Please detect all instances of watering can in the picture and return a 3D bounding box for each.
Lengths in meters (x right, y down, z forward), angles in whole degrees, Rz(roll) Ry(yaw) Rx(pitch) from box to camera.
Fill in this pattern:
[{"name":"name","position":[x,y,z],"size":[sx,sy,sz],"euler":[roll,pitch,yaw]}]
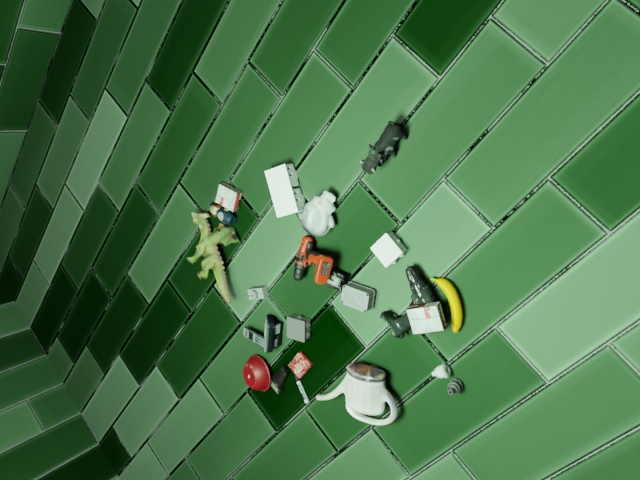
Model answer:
[{"name":"watering can","position":[0.130,0.557,1.909],"size":[0.348,0.105,0.222],"euler":[9,103,32]}]

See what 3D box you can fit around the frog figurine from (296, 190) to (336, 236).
[{"name":"frog figurine","position":[0.006,-0.094,1.873],"size":[0.136,0.125,0.157],"euler":[42,115,-18]}]

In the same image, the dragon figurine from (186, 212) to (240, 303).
[{"name":"dragon figurine","position":[-0.439,0.046,2.213],"size":[0.414,0.123,0.239],"euler":[49,114,15]}]
